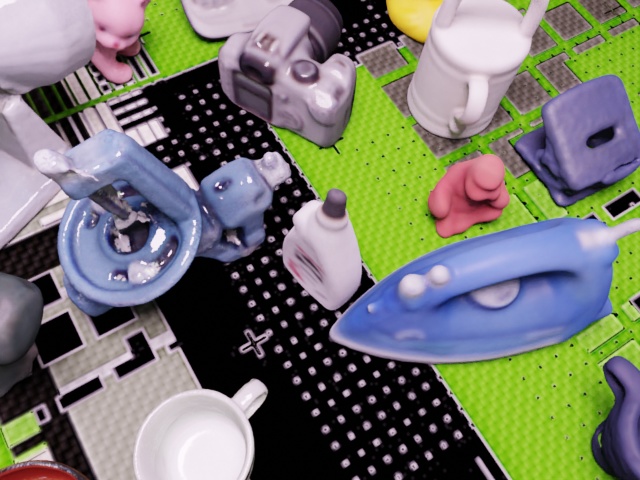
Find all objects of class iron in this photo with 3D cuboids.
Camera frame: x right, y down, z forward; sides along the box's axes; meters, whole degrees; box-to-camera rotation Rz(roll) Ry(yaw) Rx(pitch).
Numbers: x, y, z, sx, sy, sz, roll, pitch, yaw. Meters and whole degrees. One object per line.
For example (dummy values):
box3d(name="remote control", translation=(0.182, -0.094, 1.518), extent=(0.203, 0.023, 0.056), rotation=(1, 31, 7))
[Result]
box3d(name="iron", translation=(0.139, 0.037, 0.490), extent=(0.258, 0.141, 0.118), rotation=(-12, 67, -11))

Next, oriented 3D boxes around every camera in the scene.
box3d(name="camera", translation=(-0.016, -0.195, 0.602), extent=(0.143, 0.101, 0.137), rotation=(29, 66, 8))

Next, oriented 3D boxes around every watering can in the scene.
box3d(name="watering can", translation=(0.154, -0.203, 0.570), extent=(0.101, 0.194, 0.172), rotation=(-13, 67, -11))

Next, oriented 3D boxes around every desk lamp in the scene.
box3d(name="desk lamp", translation=(-0.280, -0.120, 0.481), extent=(0.118, 0.213, 0.203), rotation=(29, 66, 8))

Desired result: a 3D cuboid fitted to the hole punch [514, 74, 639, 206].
box3d(name="hole punch", translation=(0.280, -0.104, 0.595), extent=(0.109, 0.091, 0.101), rotation=(-25, 70, -15))

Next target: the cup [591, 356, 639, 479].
box3d(name="cup", translation=(0.260, 0.157, 0.473), extent=(0.092, 0.095, 0.117), rotation=(-26, 71, -16))

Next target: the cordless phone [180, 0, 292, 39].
box3d(name="cordless phone", translation=(-0.085, -0.313, 0.602), extent=(0.148, 0.185, 0.094), rotation=(-21, 69, -14))

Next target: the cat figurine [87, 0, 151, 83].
box3d(name="cat figurine", translation=(-0.232, -0.226, 0.586), extent=(0.128, 0.118, 0.067), rotation=(8, 65, -1))

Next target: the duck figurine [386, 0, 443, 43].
box3d(name="duck figurine", translation=(0.126, -0.290, 0.667), extent=(0.078, 0.086, 0.104), rotation=(-29, 71, -17))

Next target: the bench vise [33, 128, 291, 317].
box3d(name="bench vise", translation=(-0.127, -0.038, 0.455), extent=(0.121, 0.220, 0.208), rotation=(40, 68, 12))

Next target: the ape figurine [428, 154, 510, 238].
box3d(name="ape figurine", translation=(0.150, -0.050, 0.557), extent=(0.078, 0.092, 0.076), rotation=(15, 65, 2))

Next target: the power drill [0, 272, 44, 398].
box3d(name="power drill", translation=(-0.301, 0.054, 0.403), extent=(0.229, 0.208, 0.075), rotation=(8, 65, -2))

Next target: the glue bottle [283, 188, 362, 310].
box3d(name="glue bottle", translation=(0.004, 0.002, 0.475), extent=(0.078, 0.173, 0.037), rotation=(41, 69, 13))
